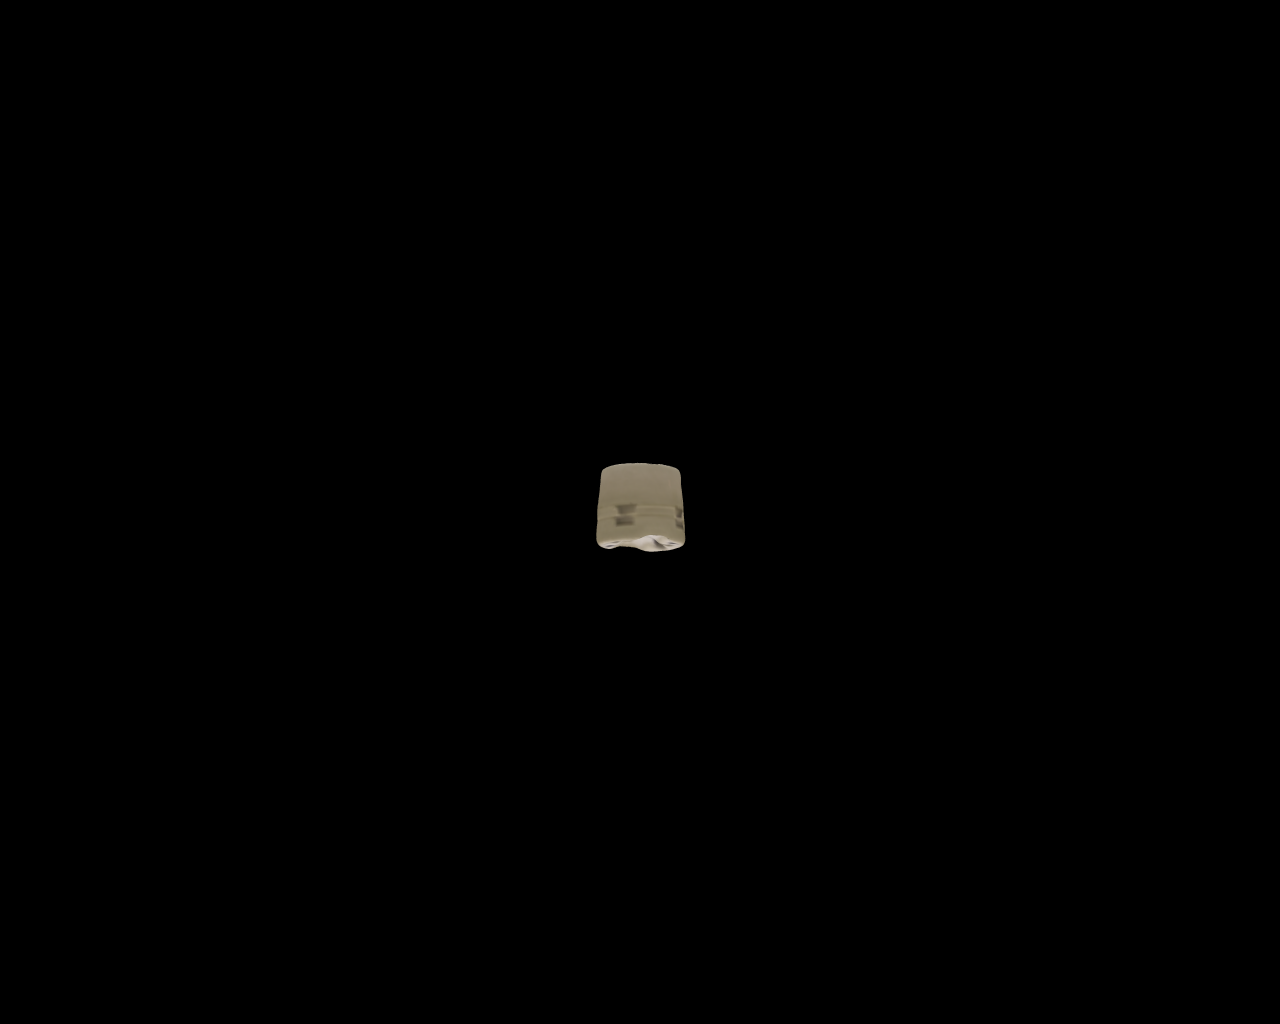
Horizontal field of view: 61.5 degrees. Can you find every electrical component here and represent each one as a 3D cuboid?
[{"bbox_3d":[0.001,-0.003,0.650,0.055,0.047,0.055,0,-9,0],"label":"electrical component"}]
